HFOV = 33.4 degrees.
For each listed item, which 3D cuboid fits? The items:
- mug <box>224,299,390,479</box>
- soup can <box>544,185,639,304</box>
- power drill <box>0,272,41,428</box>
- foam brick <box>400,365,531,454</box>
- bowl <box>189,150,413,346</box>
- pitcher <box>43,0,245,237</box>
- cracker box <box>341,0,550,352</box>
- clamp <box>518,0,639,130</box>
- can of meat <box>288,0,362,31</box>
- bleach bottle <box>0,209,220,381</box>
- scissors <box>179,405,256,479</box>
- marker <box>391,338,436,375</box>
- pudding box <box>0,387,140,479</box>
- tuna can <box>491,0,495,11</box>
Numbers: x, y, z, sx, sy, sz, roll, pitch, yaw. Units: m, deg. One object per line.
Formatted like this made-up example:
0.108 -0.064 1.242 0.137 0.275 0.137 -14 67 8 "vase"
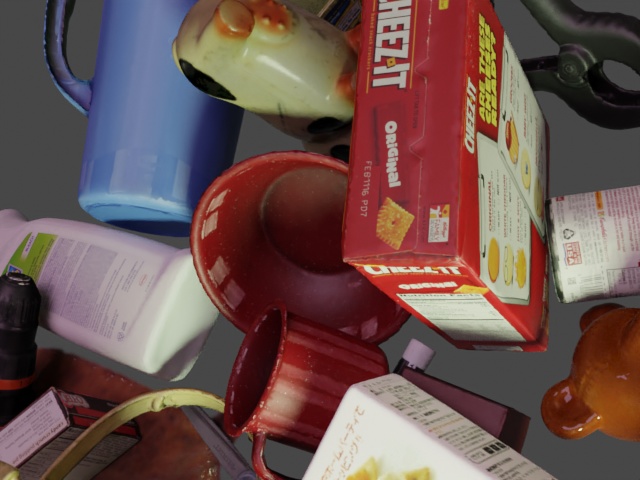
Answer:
-0.010 0.105 0.692 0.093 0.081 0.117 -43 30 55 "mug"
0.193 0.000 0.649 0.102 0.068 0.068 -8 69 15 "soup can"
-0.298 0.088 0.847 0.188 0.057 0.184 25 106 34 "power drill"
0.085 0.120 0.676 0.078 0.053 0.051 19 82 30 "foam brick"
-0.005 0.001 0.731 0.162 0.162 0.055 -13 26 22 "bowl"
-0.123 -0.132 0.822 0.149 0.144 0.243 -2 74 41 "pitcher"
0.084 -0.034 0.637 0.072 0.213 0.164 -3 71 23 "cracker box"
0.167 -0.129 0.697 0.172 0.120 0.039 20 50 24 "clamp"
0.012 -0.170 0.795 0.102 0.083 0.057 -49 59 3 "can of meat"
-0.194 0.024 0.843 0.251 0.068 0.102 20 81 32 "bleach bottle"
-0.052 0.192 0.740 0.202 0.016 0.096 27 86 31 "scissors"
0.040 0.122 0.718 0.020 0.020 0.121 29 87 31 "marker"
-0.202 0.159 0.783 0.113 0.090 0.039 -40 61 9 "pudding box"
0.081 -0.155 0.755 0.086 0.086 0.034 -42 61 8 "tuna can"
